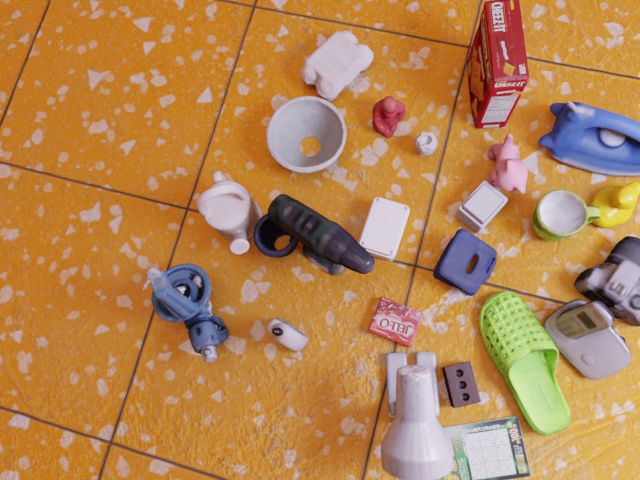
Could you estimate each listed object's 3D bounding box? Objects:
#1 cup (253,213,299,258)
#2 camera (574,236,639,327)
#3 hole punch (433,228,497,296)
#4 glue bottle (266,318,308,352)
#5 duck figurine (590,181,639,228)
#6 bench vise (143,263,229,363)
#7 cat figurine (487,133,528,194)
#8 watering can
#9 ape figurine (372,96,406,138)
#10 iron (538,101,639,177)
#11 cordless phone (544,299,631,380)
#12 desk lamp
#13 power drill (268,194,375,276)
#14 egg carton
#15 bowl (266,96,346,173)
[{"bbox_3d":[-0.069,-0.010,1.152,0.118,0.095,0.091,-29,76,-1],"label":"cup"},{"bbox_3d":[0.576,0.070,1.064,0.143,0.101,0.137,35,84,12],"label":"camera"},{"bbox_3d":[0.284,0.043,1.105,0.101,0.091,0.109,27,82,11],"label":"hole punch"},{"bbox_3d":[-0.068,0.175,1.072,0.078,0.173,0.037,35,84,12],"label":"glue bottle"},{"bbox_3d":[0.573,-0.073,1.102,0.104,0.086,0.077,-40,77,-3],"label":"duck figurine"},{"bbox_3d":[-0.244,0.122,1.078,0.121,0.220,0.207,-45,77,-4],"label":"bench vise"},{"bbox_3d":[0.370,-0.145,1.123,0.067,0.118,0.128,2,78,7],"label":"cat figurine"},{"bbox_3d":[-0.177,-0.058,1.123,0.101,0.194,0.172,-42,77,-4],"label":"watering can"},{"bbox_3d":[0.142,-0.266,1.187,0.078,0.092,0.076,-23,76,1],"label":"ape figurine"},{"bbox_3d":[0.569,-0.201,1.102,0.258,0.141,0.119,19,81,10],"label":"iron"},{"bbox_3d":[0.486,0.171,1.008,0.094,0.185,0.147,-40,77,-3],"label":"cordless phone"},{"bbox_3d":[0.162,0.297,1.000,0.118,0.213,0.203,-3,77,6],"label":"desk lamp"},{"bbox_3d":[0.010,0.004,1.082,0.229,0.208,0.076,34,83,12],"label":"power drill"},{"bbox_3d":[0.035,-0.377,1.233,0.107,0.069,0.150,44,85,13],"label":"egg carton"},{"bbox_3d":[-0.025,-0.211,1.201,0.167,0.075,0.167,-1,78,6],"label":"bowl"}]
